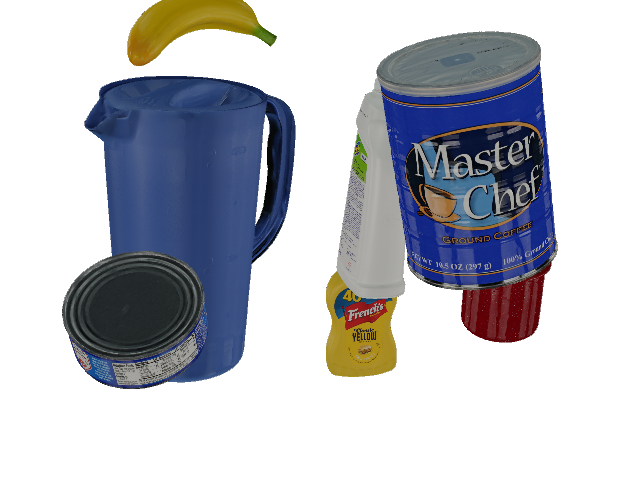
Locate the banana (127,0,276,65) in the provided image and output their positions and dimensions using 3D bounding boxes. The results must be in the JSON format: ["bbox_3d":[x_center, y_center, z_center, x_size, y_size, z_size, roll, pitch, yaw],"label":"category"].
[{"bbox_3d":[-0.122,-0.208,1.020,0.070,0.037,0.197,45,38,19],"label":"banana"}]

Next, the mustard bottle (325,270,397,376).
[{"bbox_3d":[0.056,0.088,1.443,0.096,0.192,0.058,-3,21,-7],"label":"mustard bottle"}]

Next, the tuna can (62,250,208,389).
[{"bbox_3d":[-0.112,0.048,0.654,0.086,0.086,0.034,0,-44,3],"label":"tuna can"}]

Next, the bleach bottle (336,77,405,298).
[{"bbox_3d":[0.068,-0.066,1.226,0.068,0.251,0.103,-2,23,-18],"label":"bleach bottle"}]

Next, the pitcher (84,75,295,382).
[{"bbox_3d":[-0.105,-0.013,0.893,0.149,0.243,0.145,5,21,6],"label":"pitcher"}]

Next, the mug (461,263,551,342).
[{"bbox_3d":[0.187,0.047,1.121,0.093,0.081,0.117,-5,29,-8],"label":"mug"}]

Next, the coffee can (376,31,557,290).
[{"bbox_3d":[0.098,-0.053,0.697,0.103,0.140,0.103,-9,26,4],"label":"coffee can"}]
